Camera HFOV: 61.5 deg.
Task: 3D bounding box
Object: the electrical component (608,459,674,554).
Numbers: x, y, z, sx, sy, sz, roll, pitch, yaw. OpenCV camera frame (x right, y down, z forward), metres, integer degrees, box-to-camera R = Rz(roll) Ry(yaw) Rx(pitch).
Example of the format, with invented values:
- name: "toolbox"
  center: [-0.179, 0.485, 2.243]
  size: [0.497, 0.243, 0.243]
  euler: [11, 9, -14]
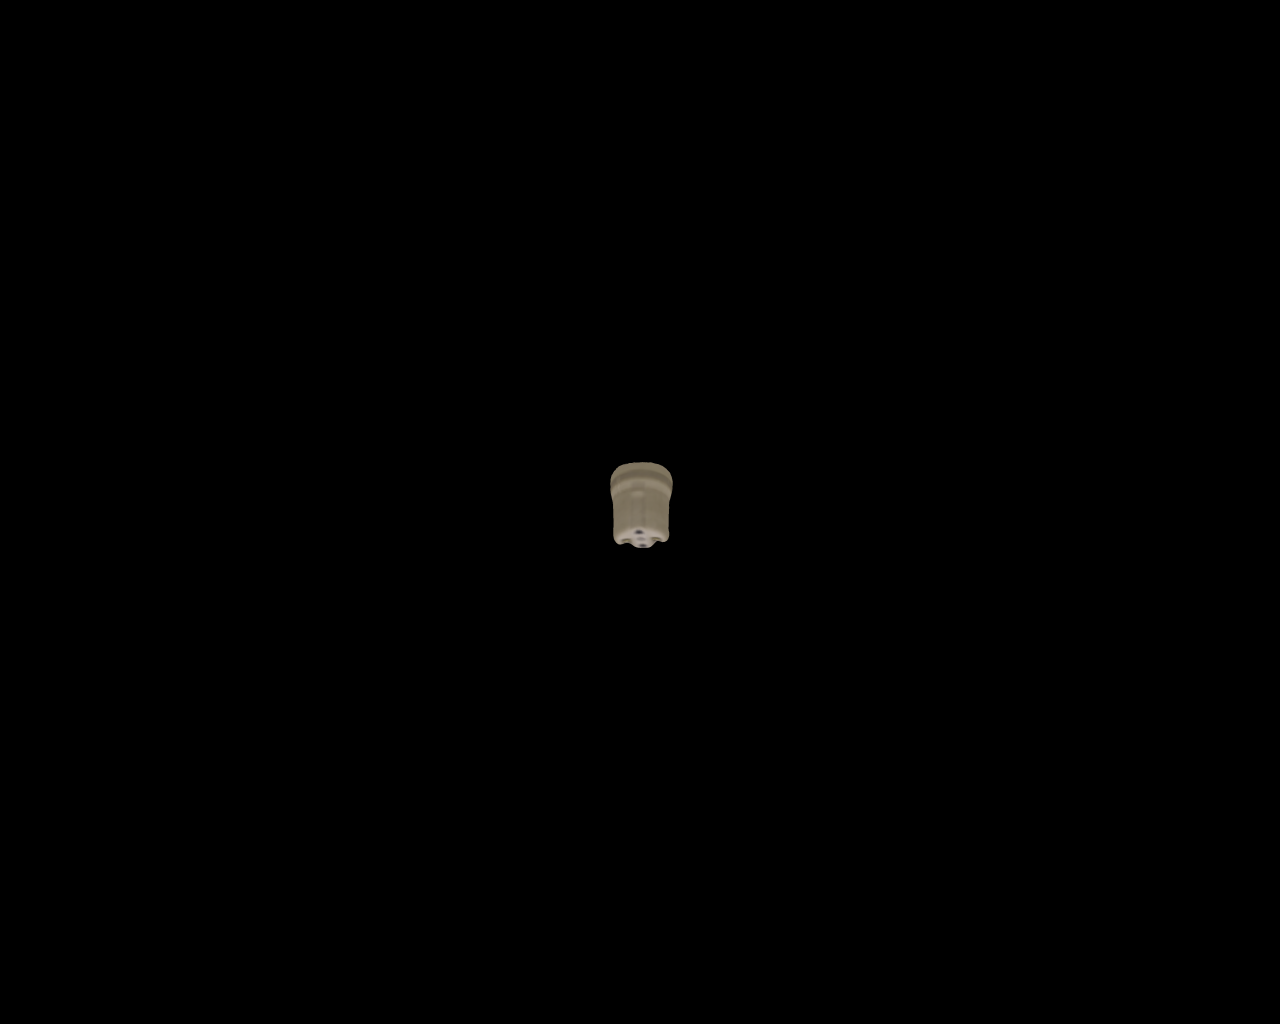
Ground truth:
- name: "electrical component"
  center: [0.001, -0.003, 0.650]
  size: [0.040, 0.046, 0.040]
  euler: [0, -31, 0]
